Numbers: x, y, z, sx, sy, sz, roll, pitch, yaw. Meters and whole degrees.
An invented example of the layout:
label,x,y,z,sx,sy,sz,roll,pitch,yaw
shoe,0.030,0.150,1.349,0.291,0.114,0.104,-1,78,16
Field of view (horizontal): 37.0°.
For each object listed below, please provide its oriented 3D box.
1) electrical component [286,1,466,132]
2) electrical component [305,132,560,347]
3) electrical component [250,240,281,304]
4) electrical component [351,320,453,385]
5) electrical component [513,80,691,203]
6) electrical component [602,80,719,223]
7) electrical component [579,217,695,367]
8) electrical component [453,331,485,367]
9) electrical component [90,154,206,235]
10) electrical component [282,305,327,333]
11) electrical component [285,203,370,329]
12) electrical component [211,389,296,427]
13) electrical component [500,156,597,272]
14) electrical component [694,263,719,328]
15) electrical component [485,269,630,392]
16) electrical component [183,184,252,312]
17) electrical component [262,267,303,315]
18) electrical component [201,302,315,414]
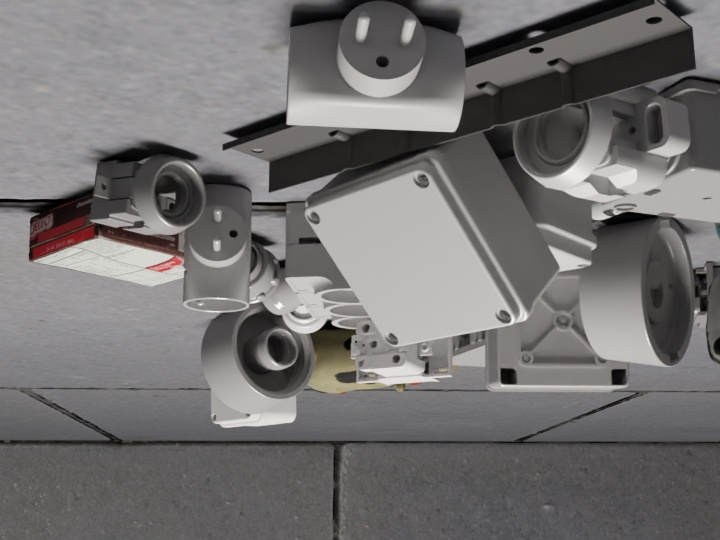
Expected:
label,x,y,z,sx,sy,sz,roll,pitch,yaw
electrical component,0.008,-0.090,0.467,0.077,0.043,0.079,2,164,-5
electrical component,0.040,-0.018,0.621,0.109,0.108,0.056,-15,-157,46
electrical component,-0.090,-0.004,0.823,0.048,0.048,0.062,-3,159,11
electrical component,0.029,0.062,0.832,0.081,0.042,0.064,-8,163,26
electrical component,0.114,-0.067,0.538,0.057,0.058,0.078,7,165,-38
electrical component,0.188,-0.060,0.586,0.100,0.048,0.100,5,168,-20
electrical component,0.197,0.016,0.785,0.060,0.108,0.108,-3,168,36
electrical component,0.137,0.049,1.001,0.089,0.061,0.150,5,166,-19
electrical component,-0.127,-0.045,0.652,0.055,0.048,0.066,-2,169,41
electrical component,-0.050,0.032,0.971,0.043,0.043,0.062,0,165,0
electrical component,0.000,0.000,0.800,0.089,0.061,0.150,-2,166,5
electrical component,-0.114,0.107,1.133,0.057,0.113,0.078,9,164,-43
electrical component,0.087,-0.028,0.693,0.113,0.057,0.078,-11,162,39
electrical component,0.289,0.023,0.942,0.064,0.042,0.081,0,166,12
electrical component,0.159,0.044,0.876,0.109,0.108,0.056,1,171,-3
electrical component,-0.092,-0.018,0.692,0.043,0.077,0.079,2,166,-7
electrical component,-0.056,0.013,0.905,0.046,0.040,0.040,-20,157,38
electrical component,-0.094,0.082,1.051,0.108,0.108,0.060,11,156,-39
